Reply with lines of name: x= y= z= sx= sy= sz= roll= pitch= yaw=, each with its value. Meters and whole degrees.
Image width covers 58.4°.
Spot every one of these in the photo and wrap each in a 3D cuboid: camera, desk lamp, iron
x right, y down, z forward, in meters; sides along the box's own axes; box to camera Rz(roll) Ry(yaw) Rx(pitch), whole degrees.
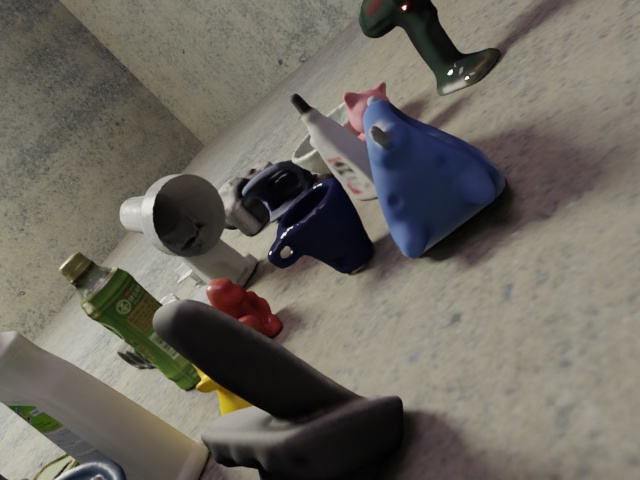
camera: x=-0.151 y=-0.080 z=1.128 sx=0.136 sy=0.101 sz=0.143 roll=-17 pitch=33 yaw=53
desk lamp: x=-0.203 y=0.004 z=0.883 sx=0.202 sy=0.214 sz=0.118 roll=-16 pitch=34 yaw=55
iron: x=0.090 y=-0.092 z=0.591 sx=0.118 sy=0.142 sz=0.258 roll=-39 pitch=20 yaw=17

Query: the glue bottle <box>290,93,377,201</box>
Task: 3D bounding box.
glue bottle: x=0.021 y=-0.124 z=0.749 sx=0.037 sy=0.173 sz=0.078 roll=-53 pitch=21 yaw=-24

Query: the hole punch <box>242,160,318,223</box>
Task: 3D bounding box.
hole punch: x=-0.073 y=-0.101 z=1.025 sx=0.108 sy=0.091 sz=0.101 roll=-33 pitch=22 yaw=30

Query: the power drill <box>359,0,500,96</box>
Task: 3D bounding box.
power drill: x=0.157 y=-0.317 z=0.819 sx=0.076 sy=0.209 sz=0.229 roll=-51 pitch=20 yaw=-19

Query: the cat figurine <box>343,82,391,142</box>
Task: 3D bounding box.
cat figurine: x=0.063 y=-0.161 z=0.827 sx=0.127 sy=0.118 sz=0.067 roll=-39 pitch=20 yaw=15

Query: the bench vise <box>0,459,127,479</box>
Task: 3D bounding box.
bench vise: x=-0.247 y=0.242 z=0.463 sx=0.207 sy=0.220 sz=0.121 roll=-40 pitch=20 yaw=14

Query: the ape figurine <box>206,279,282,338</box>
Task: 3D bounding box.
ape figurine: x=-0.098 y=0.083 z=0.688 sx=0.076 sy=0.092 sz=0.078 roll=-32 pitch=22 yaw=31

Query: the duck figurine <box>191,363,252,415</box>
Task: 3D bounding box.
duck figurine: x=-0.093 y=0.129 z=0.589 sx=0.077 sy=0.086 sz=0.104 roll=-34 pitch=21 yaw=27

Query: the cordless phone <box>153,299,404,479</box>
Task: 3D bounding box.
cordless phone: x=-0.047 y=0.103 z=0.395 sx=0.147 sy=0.185 sz=0.094 roll=-23 pitch=28 yaw=46

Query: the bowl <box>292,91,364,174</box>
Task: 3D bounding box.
bowl: x=0.036 y=-0.165 z=0.959 sx=0.167 sy=0.075 sz=0.167 roll=-39 pitch=20 yaw=17

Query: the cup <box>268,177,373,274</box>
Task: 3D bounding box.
cup: x=0.006 y=0.002 z=0.638 sx=0.118 sy=0.095 sz=0.091 roll=-50 pitch=20 yaw=-16
